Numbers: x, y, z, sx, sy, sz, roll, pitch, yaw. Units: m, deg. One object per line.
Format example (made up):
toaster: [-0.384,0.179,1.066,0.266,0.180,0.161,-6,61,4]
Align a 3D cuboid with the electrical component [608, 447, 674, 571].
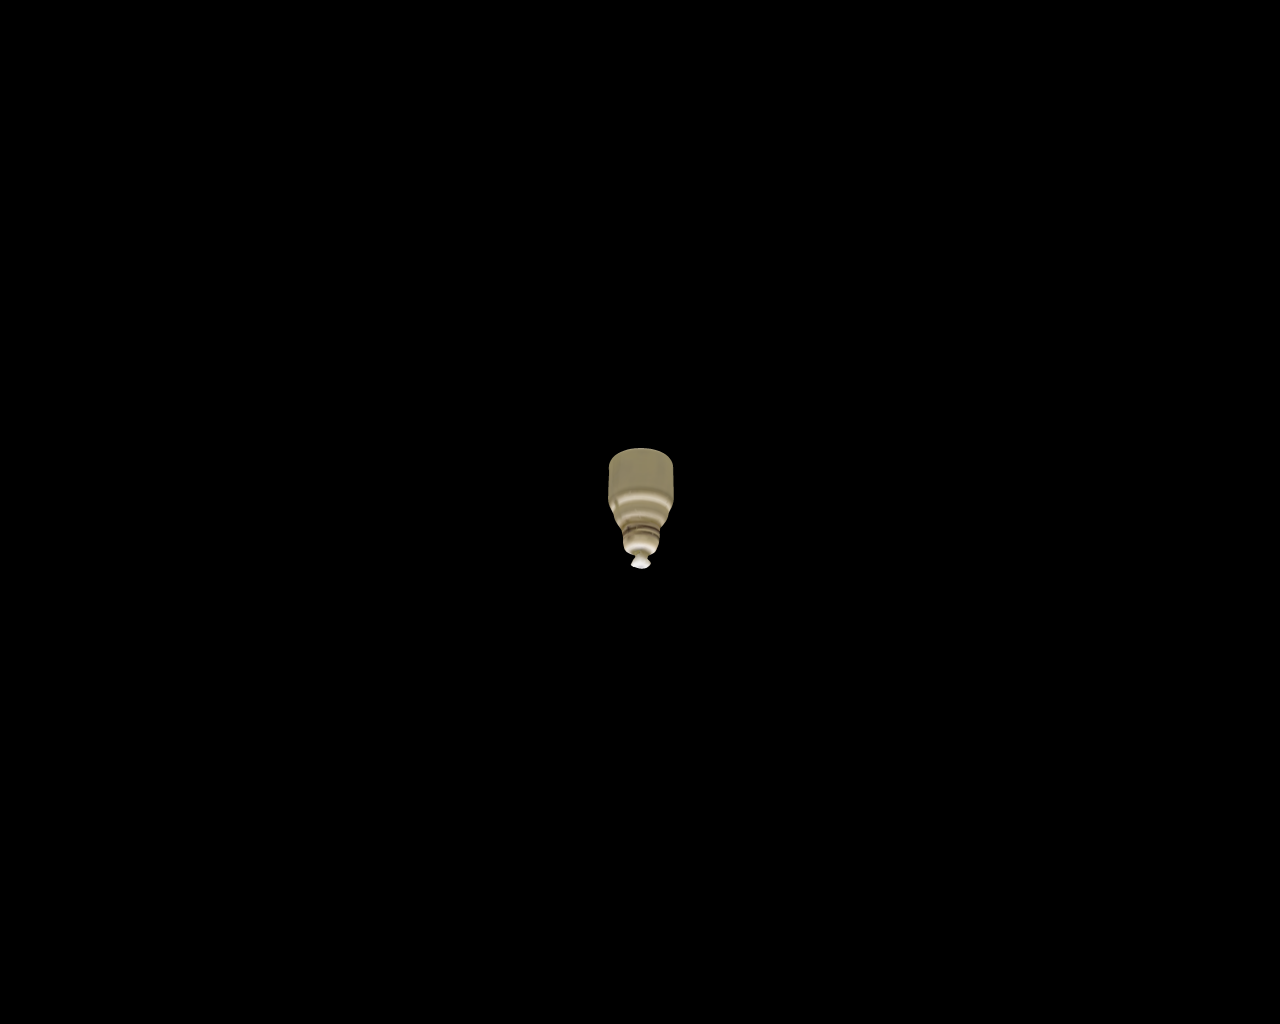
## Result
electrical component: [0.001,-0.003,0.650,0.040,0.078,0.040,0,-27,0]
